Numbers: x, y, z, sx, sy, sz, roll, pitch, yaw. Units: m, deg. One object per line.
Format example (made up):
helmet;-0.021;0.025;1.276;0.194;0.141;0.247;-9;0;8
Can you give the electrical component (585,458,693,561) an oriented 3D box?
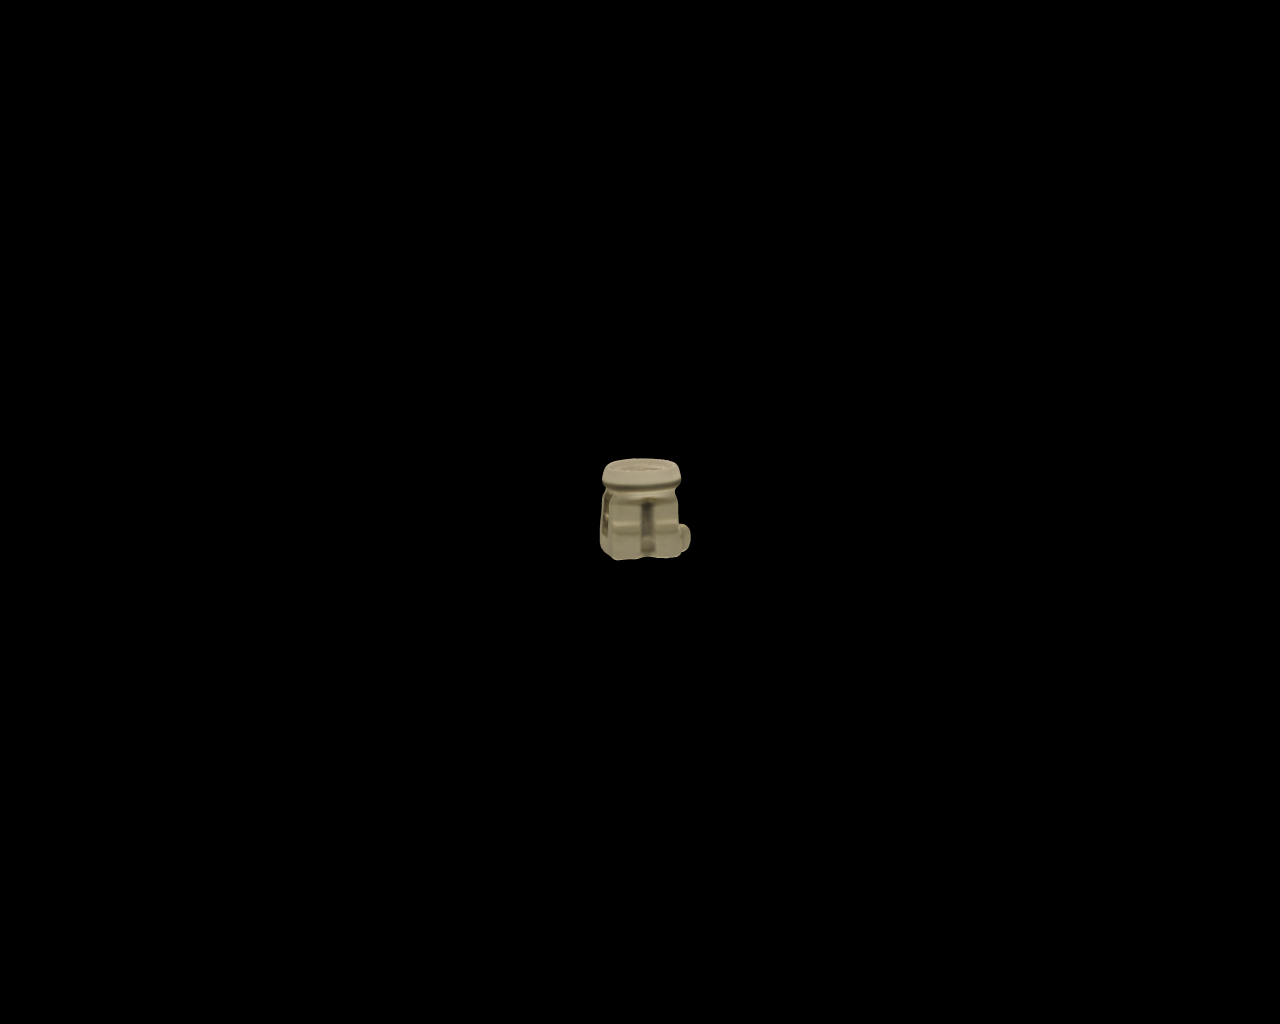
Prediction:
electrical component;0.001;-0.003;0.650;0.066;0.055;0.048;-3;12;-16
